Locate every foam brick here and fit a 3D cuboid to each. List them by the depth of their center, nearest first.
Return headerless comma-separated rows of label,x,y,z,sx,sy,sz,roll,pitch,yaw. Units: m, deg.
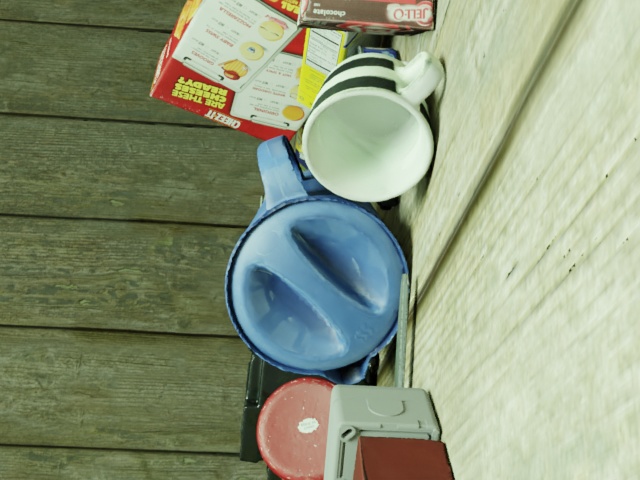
foam brick,0.045,0.158,0.606,0.053,0.051,0.078,-94,8,-66

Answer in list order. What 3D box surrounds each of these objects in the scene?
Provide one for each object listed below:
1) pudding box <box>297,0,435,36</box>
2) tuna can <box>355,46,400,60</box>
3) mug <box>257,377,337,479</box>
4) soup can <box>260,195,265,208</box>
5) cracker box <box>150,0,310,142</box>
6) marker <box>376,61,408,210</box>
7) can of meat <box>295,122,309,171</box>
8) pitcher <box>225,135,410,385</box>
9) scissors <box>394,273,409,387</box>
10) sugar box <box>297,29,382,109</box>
pudding box,0.031,-0.169,0.769,0.113,0.090,0.039,-105,20,-79
tuna can,0.046,-0.120,0.905,0.086,0.033,0.086,-177,91,-86
mug,0.006,0.160,0.826,0.117,0.093,0.081,45,175,19
soup can,-0.017,-0.015,1.197,0.068,0.102,0.068,-178,91,-86
cracker box,-0.061,-0.206,1.102,0.214,0.164,0.072,-48,28,49
marker,0.057,-0.077,0.817,0.020,0.020,0.121,-94,8,-59
can of meat,0.007,-0.116,1.194,0.102,0.057,0.084,-132,46,-69
pitcher,-0.006,0.001,0.873,0.243,0.145,0.149,-93,27,-78
scissors,0.055,0.132,0.724,0.096,0.016,0.202,-104,18,-71
sugar box,0.025,-0.193,0.937,0.093,0.048,0.176,-56,-12,-26
